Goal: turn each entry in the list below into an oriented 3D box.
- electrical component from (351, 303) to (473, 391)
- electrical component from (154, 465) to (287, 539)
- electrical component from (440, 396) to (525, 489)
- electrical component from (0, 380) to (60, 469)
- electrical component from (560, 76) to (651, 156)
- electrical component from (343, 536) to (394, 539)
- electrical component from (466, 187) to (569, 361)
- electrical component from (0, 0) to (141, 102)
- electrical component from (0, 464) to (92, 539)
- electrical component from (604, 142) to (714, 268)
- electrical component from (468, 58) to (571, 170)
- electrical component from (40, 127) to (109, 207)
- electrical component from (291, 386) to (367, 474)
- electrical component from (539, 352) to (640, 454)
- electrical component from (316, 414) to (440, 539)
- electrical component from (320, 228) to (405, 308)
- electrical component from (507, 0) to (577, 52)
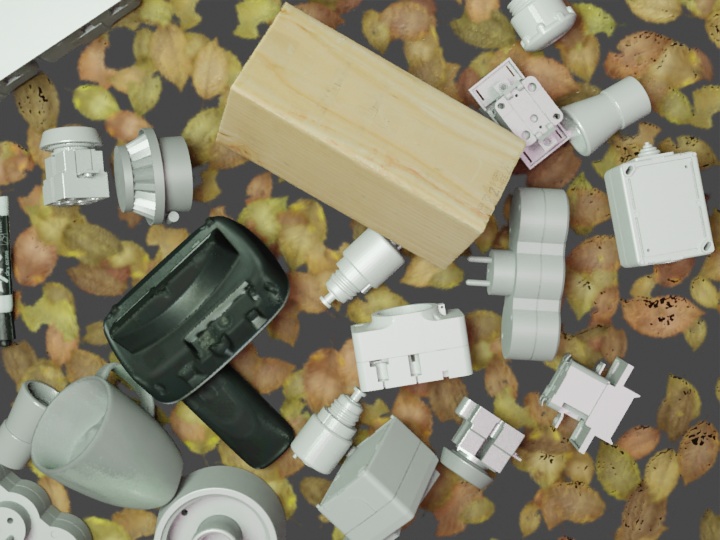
[{"bbox_3d":[0.040,0.059,0.862,0.089,0.050,0.055,-9,95,-1],"label":"electrical component"},{"bbox_3d":[-0.114,0.218,0.866,0.108,0.060,0.108,0,95,-2],"label":"electrical component"},{"bbox_3d":[0.097,0.144,0.874,0.066,0.048,0.055,34,86,-4],"label":"electrical component"},{"bbox_3d":[-0.269,0.127,0.864,0.044,0.044,0.065,36,98,-4],"label":"electrical component"},{"bbox_3d":[0.197,-0.125,0.856,0.065,0.044,0.044,-30,95,-4],"label":"electrical component"},{"bbox_3d":[-0.003,0.297,0.876,0.089,0.061,0.150,29,94,-4],"label":"electrical component"},{"bbox_3d":[0.122,0.003,0.858,0.074,0.052,0.138,3,95,-2],"label":"electrical component"},{"bbox_3d":[-0.276,-0.201,0.824,0.186,0.060,0.105,-33,95,1],"label":"electrical component"},{"bbox_3d":[-0.279,0.200,0.853,0.138,0.073,0.052,42,93,-5],"label":"electrical component"},{"bbox_3d":[0.234,-0.053,0.856,0.062,0.061,0.096,-10,89,-3],"label":"electrical component"},{"bbox_3d":[0.127,-0.123,0.842,0.042,0.064,0.081,-39,95,1],"label":"electrical component"},{"bbox_3d":[-0.224,-0.081,0.840,0.048,0.066,0.055,-4,87,-36],"label":"electrical component"},{"bbox_3d":[-0.022,0.129,0.871,0.040,0.040,0.078,36,93,-4],"label":"electrical component"},{"bbox_3d":[0.185,0.103,0.874,0.064,0.042,0.081,29,93,-2],"label":"electrical component"},{"bbox_3d":[0.020,0.167,0.853,0.061,0.096,0.062,44,122,-5],"label":"electrical component"},{"bbox_3d":[0.000,0.000,0.860,0.078,0.040,0.040,-43,95,2],"label":"electrical component"},{"bbox_3d":[0.136,-0.206,0.845,0.048,0.048,0.062,-34,89,1],"label":"electrical component"}]
